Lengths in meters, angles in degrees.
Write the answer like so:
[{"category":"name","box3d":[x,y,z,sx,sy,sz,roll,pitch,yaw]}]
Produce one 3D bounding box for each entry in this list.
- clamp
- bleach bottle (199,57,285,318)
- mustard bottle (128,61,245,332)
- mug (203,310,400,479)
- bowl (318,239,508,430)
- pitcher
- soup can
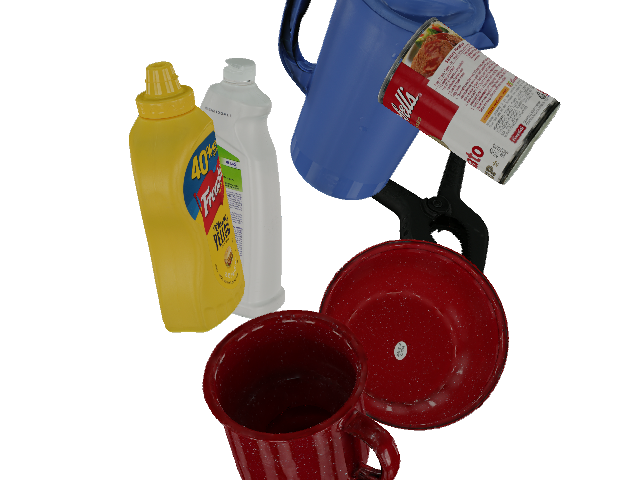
[{"category":"clamp","box3d":[0.107,-0.030,1.122,0.164,0.210,0.036,-6,-36,-15]},{"category":"bleach bottle","box3d":[-0.079,-0.054,1.064,0.103,0.251,0.068,17,26,27]},{"category":"mustard bottle","box3d":[-0.100,-0.036,0.779,0.058,0.191,0.096,-1,25,17]},{"category":"mug","box3d":[-0.005,0.105,0.612,0.117,0.081,0.093,20,51,28]},{"category":"bowl","box3d":[0.068,0.082,0.861,0.162,0.162,0.055,0,7,16]},{"category":"pitcher","box3d":[0.043,-0.156,1.008,0.144,0.149,0.243,-13,-31,-30]},{"category":"soup can","box3d":[0.099,-0.092,0.711,0.102,0.068,0.068,36,6,9]}]
